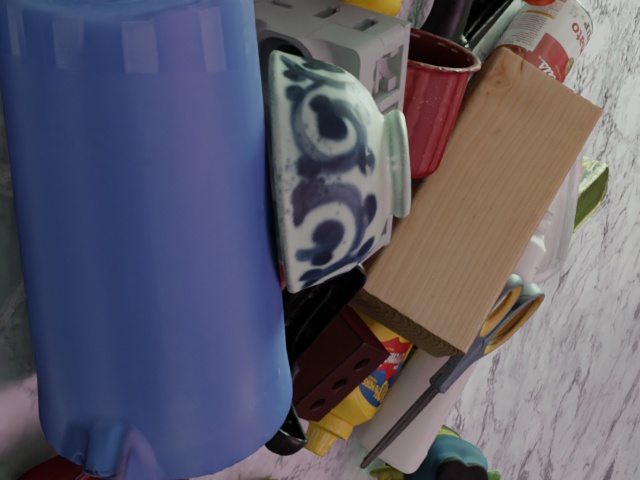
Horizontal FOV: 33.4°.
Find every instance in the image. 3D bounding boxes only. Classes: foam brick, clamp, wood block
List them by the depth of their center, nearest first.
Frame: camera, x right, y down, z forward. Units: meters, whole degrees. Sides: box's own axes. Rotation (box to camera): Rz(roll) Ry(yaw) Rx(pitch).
[{"bbox_3d":[-0.027,0.070,0.653,0.039,0.172,0.120,36,71,-17],"label":"clamp"},{"bbox_3d":[0.000,0.086,0.772,0.078,0.051,0.053,-44,153,9],"label":"foam brick"},{"bbox_3d":[0.109,-0.025,0.791,0.206,0.091,0.090,-59,-177,-11],"label":"wood block"},{"bbox_3d":[0.098,-0.146,0.813,0.210,0.036,0.164,-65,159,3],"label":"clamp"}]

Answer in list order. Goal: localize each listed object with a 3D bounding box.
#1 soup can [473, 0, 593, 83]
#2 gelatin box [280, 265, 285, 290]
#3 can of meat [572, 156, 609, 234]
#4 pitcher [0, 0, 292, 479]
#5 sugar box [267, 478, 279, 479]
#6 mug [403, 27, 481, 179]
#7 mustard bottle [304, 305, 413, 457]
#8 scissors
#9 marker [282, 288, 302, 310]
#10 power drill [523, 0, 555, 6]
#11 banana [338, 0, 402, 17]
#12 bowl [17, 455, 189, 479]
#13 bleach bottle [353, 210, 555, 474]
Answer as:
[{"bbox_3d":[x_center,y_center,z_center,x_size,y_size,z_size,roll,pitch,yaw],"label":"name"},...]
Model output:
[{"bbox_3d":[0.185,-0.160,0.925,0.102,0.069,0.068,-54,150,-26],"label":"soup can"},{"bbox_3d":[-0.005,0.001,0.749,0.089,0.030,0.073,-33,138,-47],"label":"gelatin box"},{"bbox_3d":[0.232,-0.053,1.071,0.101,0.084,0.057,-38,141,-43],"label":"can of meat"},{"bbox_3d":[-0.080,-0.021,0.511,0.144,0.149,0.243,-17,126,-25],"label":"pitcher"},{"bbox_3d":[-0.073,0.275,0.821,0.093,0.048,0.176,14,97,-63],"label":"sugar box"},{"bbox_3d":[0.041,-0.093,0.711,0.117,0.093,0.081,1,119,-29],"label":"mug"},{"bbox_3d":[0.038,0.085,0.860,0.191,0.058,0.096,-61,152,-10],"label":"mustard bottle"},{"bbox_3d":[0.099,0.097,0.830,0.201,0.016,0.096,-40,150,-11],"label":"scissors"},{"bbox_3d":[0.004,0.003,0.712,0.121,0.020,0.020,-59,152,-14],"label":"marker"},{"bbox_3d":[0.202,-0.307,0.853,0.184,0.057,0.187,-60,152,-12],"label":"power drill"},{"bbox_3d":[0.033,-0.161,0.629,0.198,0.069,0.037,132,-55,-80],"label":"banana"},{"bbox_3d":[-0.146,0.177,0.606,0.161,0.055,0.162,-40,143,-41],"label":"bowl"},{"bbox_3d":[0.121,0.076,0.923,0.251,0.068,0.102,-58,178,5],"label":"bleach bottle"}]
